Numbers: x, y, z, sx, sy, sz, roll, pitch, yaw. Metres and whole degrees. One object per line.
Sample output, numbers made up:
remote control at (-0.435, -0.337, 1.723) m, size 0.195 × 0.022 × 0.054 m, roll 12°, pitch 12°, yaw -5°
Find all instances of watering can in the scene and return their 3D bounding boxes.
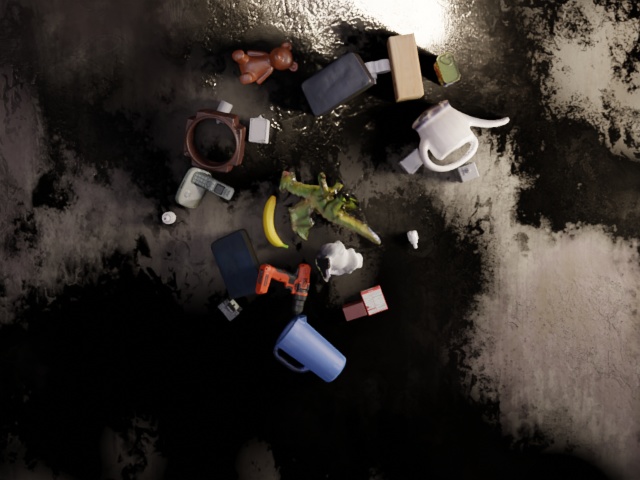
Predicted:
watering can at (0.467, -0.385, 1.772) m, size 0.350 × 0.103 × 0.224 m, roll -37°, pitch 89°, yaw -11°

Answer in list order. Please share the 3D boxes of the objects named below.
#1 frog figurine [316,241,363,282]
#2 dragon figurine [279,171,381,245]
frog figurine at (0.070, 0.064, 1.824) m, size 0.161 × 0.124 × 0.135 m, roll -21°, pitch 120°, yaw -28°
dragon figurine at (0.006, -0.092, 1.824) m, size 0.240 × 0.123 × 0.410 m, roll -36°, pitch 90°, yaw 22°
